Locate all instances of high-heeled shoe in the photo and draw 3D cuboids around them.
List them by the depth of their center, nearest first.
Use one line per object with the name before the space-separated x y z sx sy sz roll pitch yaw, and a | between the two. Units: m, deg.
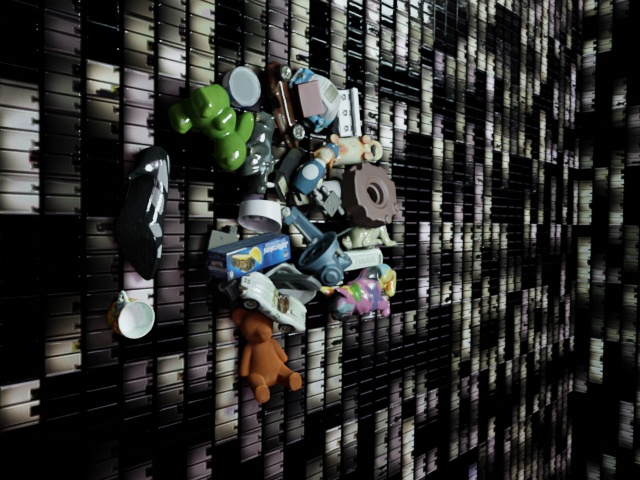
high-heeled shoe | -0.332 -0.056 1.058 0.145 0.086 0.248 -64 159 -64

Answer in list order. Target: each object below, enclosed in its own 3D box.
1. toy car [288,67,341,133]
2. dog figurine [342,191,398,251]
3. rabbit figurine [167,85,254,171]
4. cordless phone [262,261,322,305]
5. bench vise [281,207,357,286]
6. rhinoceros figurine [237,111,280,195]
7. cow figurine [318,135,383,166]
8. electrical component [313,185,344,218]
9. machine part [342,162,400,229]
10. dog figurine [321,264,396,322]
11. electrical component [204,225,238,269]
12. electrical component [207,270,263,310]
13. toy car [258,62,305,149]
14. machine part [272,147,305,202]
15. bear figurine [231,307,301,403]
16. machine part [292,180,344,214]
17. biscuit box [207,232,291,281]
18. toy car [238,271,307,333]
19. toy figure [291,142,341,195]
toy car | -0.001 -0.354 1.336 0.161 0.103 0.109 54 55 -34
dog figurine | 0.122 -0.067 1.490 0.172 0.121 0.190 2 76 -49
rabbit figurine | -0.212 -0.224 1.121 0.170 0.121 0.159 63 28 -8
cordless phone | -0.046 0.109 1.249 0.146 0.184 0.089 45 62 -36
bench vise | -0.011 0.002 1.305 0.240 0.129 0.224 48 25 -19
rhinoceros figurine | -0.144 -0.199 1.225 0.112 0.073 0.190 9 84 -54
cow figurine | 0.083 -0.231 1.427 0.195 0.127 0.085 -7 91 -30
electrical component | 0.023 -0.086 1.314 0.094 0.021 0.063 50 55 -28
machine part | 0.132 -0.117 1.397 0.179 0.056 0.179 16 65 -38
dog figurine | 0.097 0.133 1.455 0.219 0.109 0.191 21 77 -41
electrical component | -0.214 0.015 1.178 0.078 0.045 0.102 9 84 -25
electrical component | -0.186 0.093 1.204 0.119 0.048 0.074 -48 124 -34
toy car | -0.093 -0.311 1.254 0.053 0.089 0.202 -25 111 -42
machine part | -0.078 -0.164 1.300 0.139 0.039 0.084 -67 151 -24
bear figurine | -0.125 0.243 1.218 0.120 0.132 0.195 -11 107 -28
machine part | 0.024 -0.114 1.388 0.243 0.079 0.079 -13 101 -45
biscuit box | -0.149 0.032 1.164 0.202 0.063 0.059 -19 111 -51
toy car | -0.104 0.139 1.193 0.201 0.056 0.073 42 35 -34
toy figure | -0.005 -0.177 1.295 0.064 0.058 0.154 42 80 -23
